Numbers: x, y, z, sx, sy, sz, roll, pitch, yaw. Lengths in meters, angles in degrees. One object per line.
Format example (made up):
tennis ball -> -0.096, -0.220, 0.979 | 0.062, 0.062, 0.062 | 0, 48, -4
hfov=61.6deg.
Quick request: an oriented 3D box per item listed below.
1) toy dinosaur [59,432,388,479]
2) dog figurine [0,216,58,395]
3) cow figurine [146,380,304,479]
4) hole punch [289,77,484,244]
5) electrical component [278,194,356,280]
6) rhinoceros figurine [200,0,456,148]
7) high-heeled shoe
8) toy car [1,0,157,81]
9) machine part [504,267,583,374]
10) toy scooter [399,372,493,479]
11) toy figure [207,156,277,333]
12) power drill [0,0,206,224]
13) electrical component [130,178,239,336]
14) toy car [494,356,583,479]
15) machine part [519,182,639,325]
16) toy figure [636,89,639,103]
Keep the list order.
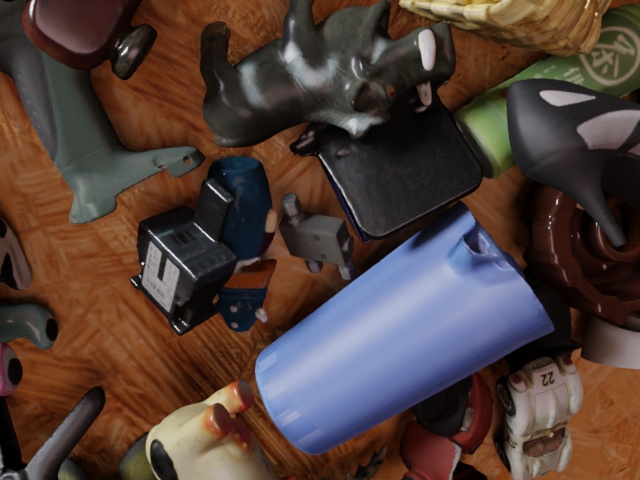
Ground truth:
toy dinosaur -> -0.156, 0.298, 0.532 | 0.471, 0.105, 0.198 | -5, 107, -16
dog figurine -> -0.342, 0.077, 0.414 | 0.219, 0.108, 0.191 | -15, 113, -3
cow figurine -> -0.078, 0.229, 0.449 | 0.127, 0.085, 0.194 | -27, 95, 19
hole punch -> 0.061, -0.064, 0.460 | 0.142, 0.092, 0.116 | -27, 82, 2
electrical component -> -0.001, -0.001, 0.470 | 0.063, 0.021, 0.093 | 9, 140, 28
rhinoceros figurine -> 0.003, -0.124, 0.397 | 0.190, 0.073, 0.112 | -17, 71, 1
high-heeled shoe -> 0.257, -0.092, 0.434 | 0.249, 0.086, 0.145 | -27, 84, -27
toy car -> -0.113, -0.198, 0.331 | 0.089, 0.053, 0.202 | 29, 88, -26
machine part -> 0.233, 0.091, 0.566 | 0.084, 0.039, 0.138 | -9, 113, -2
toy scooter -> 0.141, 0.218, 0.569 | 0.135, 0.075, 0.183 | 21, 88, -41
toy figure -> -0.067, 0.008, 0.466 | 0.058, 0.064, 0.154 | -22, 123, -41
power drill -> -0.167, -0.129, 0.385 | 0.232, 0.086, 0.207 | -32, 117, -8
electrical component -> -0.105, 0.010, 0.428 | 0.075, 0.048, 0.119 | 44, 133, 16
toy car -> 0.233, 0.196, 0.575 | 0.073, 0.056, 0.201 | -18, 130, -5
machine part -> 0.274, -0.013, 0.505 | 0.179, 0.056, 0.179 | -1, 94, -17
toy figure -> 0.381, -0.155, 0.482 | 0.180, 0.082, 0.089 | -13, 110, -3
